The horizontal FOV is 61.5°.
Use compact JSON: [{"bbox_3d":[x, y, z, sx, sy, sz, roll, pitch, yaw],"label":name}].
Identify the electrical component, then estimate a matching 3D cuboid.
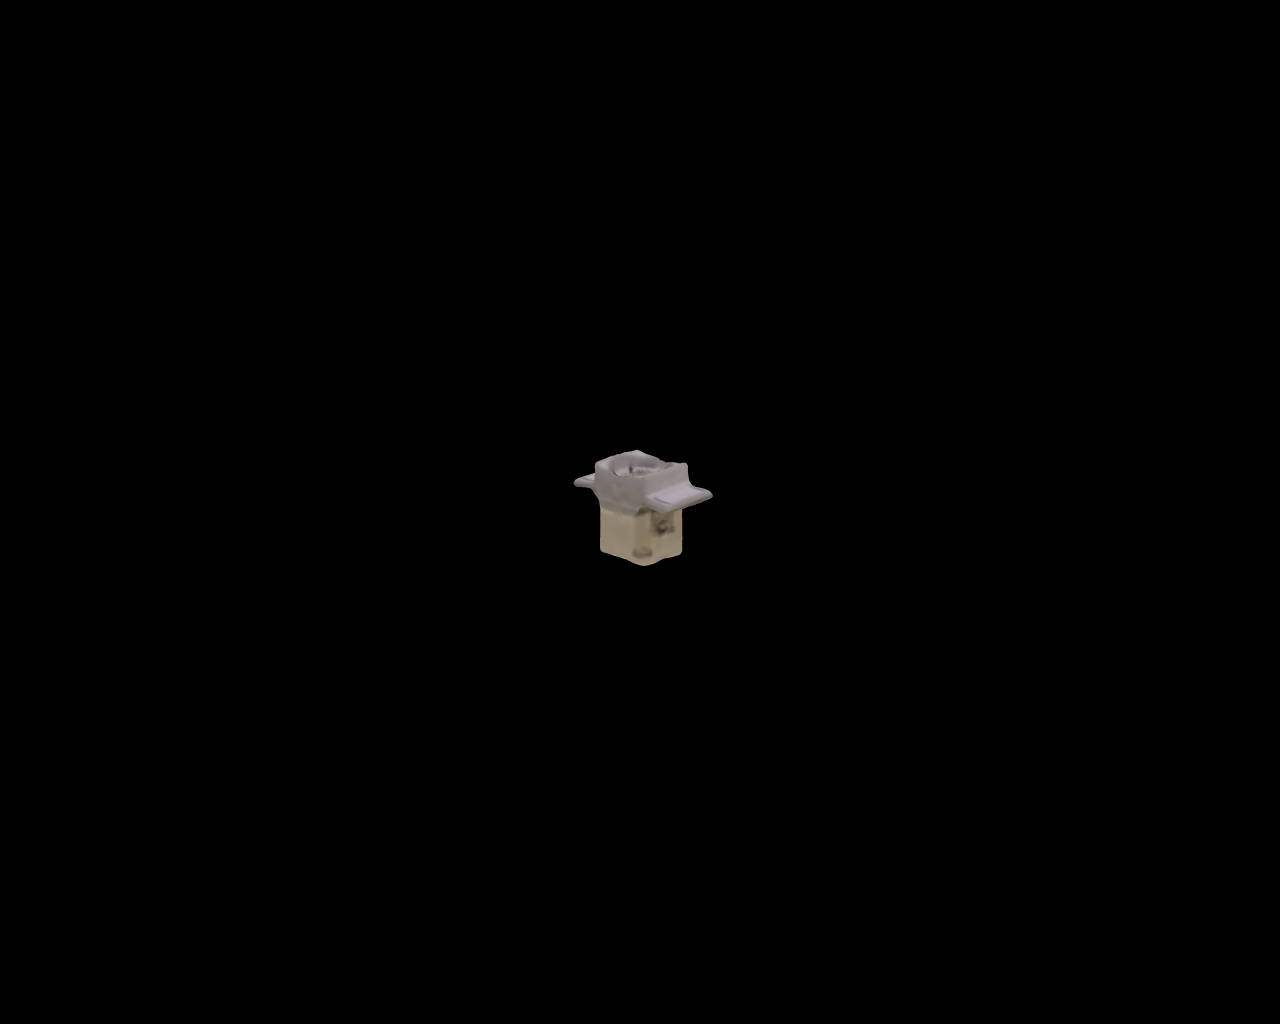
[{"bbox_3d":[0.001,-0.003,0.650,0.042,0.063,0.081,-18,26,-41],"label":"electrical component"}]
